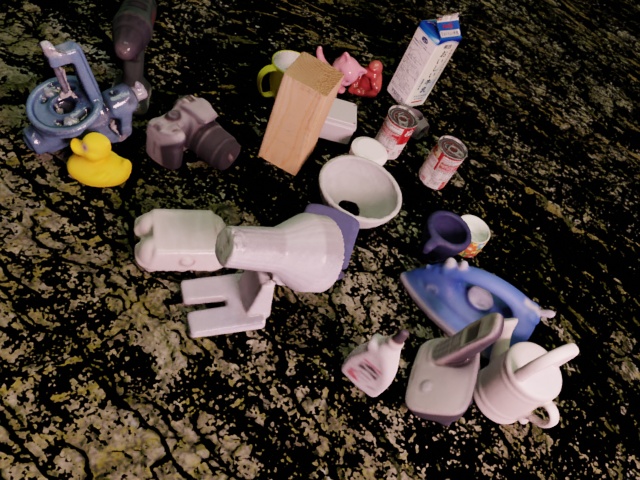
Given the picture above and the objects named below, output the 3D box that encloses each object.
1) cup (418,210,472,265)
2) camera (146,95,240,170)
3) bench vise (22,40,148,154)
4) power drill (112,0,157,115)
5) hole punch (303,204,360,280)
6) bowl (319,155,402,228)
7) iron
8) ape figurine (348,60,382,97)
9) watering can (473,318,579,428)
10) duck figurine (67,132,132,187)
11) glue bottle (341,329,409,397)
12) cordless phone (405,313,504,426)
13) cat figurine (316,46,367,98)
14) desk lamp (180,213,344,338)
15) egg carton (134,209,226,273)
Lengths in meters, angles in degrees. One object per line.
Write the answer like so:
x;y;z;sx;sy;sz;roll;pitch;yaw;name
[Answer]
0.220;0.011;1.088;0.091;0.095;0.118;45;52;14;cup
-0.224;-0.190;1.055;0.136;0.100;0.143;38;50;9;camera
-0.396;-0.254;0.955;0.121;0.219;0.208;37;50;8;bench vise
-0.342;-0.337;1.046;0.076;0.208;0.229;8;52;-16;power drill
0.009;0.004;1.010;0.109;0.091;0.101;18;50;-8;hole punch
0.069;-0.081;1.108;0.168;0.074;0.167;11;52;-14;bowl
0.275;0.100;1.012;0.258;0.141;0.119;33;50;4;iron
0.116;-0.382;1.342;0.076;0.092;0.077;-27;68;-35;ape figurine
0.329;0.209;0.918;0.101;0.194;0.172;-32;71;-36;watering can
-0.372;-0.142;0.968;0.105;0.086;0.077;11;52;-14;duck figurine
0.092;0.175;0.861;0.078;0.173;0.037;36;50;7;glue bottle
0.215;0.195;0.888;0.094;0.185;0.148;25;50;-2;cordless phone
0.037;-0.388;1.298;0.127;0.117;0.067;37;50;8;cat figurine
-0.089;0.049;0.856;0.204;0.213;0.117;-6;57;-25;desk lamp
-0.223;0.004;0.930;0.151;0.069;0.107;0;55;-22;egg carton
